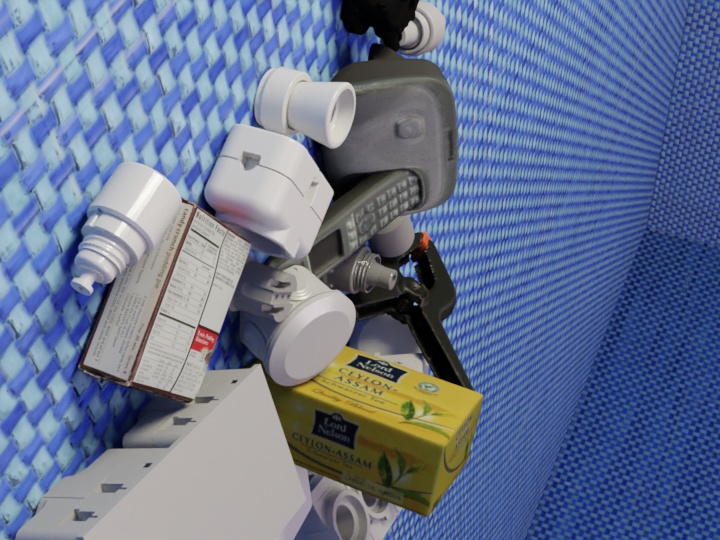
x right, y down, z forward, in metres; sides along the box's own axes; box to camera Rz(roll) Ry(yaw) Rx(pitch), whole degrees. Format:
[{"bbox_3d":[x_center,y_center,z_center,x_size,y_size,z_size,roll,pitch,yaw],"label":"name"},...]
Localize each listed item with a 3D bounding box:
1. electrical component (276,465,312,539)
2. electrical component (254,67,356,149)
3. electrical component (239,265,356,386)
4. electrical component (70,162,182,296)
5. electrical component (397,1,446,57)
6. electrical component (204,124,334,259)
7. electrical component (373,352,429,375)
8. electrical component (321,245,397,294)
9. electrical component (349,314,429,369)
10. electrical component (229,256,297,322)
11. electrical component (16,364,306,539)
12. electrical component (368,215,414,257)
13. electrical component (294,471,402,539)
[{"bbox_3d":[-0.082,0.192,0.863,0.099,0.048,0.099,86,28,-46],"label":"electrical component"},{"bbox_3d":[-0.037,-0.109,0.718,0.045,0.055,0.045,17,90,-71],"label":"electrical component"},{"bbox_3d":[-0.047,0.041,0.790,0.080,0.051,0.080,-31,143,-27],"label":"electrical component"},{"bbox_3d":[-0.126,-0.021,0.567,0.040,0.040,0.078,78,35,-55],"label":"electrical component"},{"bbox_3d":[0.042,-0.196,0.883,0.062,0.043,0.043,-38,141,-58],"label":"electrical component"},{"bbox_3d":[-0.060,-0.046,0.708,0.095,0.054,0.059,54,55,-67],"label":"electrical component"},{"bbox_3d":[0.039,0.133,0.967,0.099,0.048,0.099,-78,159,-53],"label":"electrical component"},{"bbox_3d":[0.000,0.000,0.905,0.048,0.062,0.048,17,90,-72],"label":"electrical component"},{"bbox_3d":[0.033,0.073,1.038,0.051,0.080,0.080,17,90,-76],"label":"electrical component"},{"bbox_3d":[-0.072,0.013,0.741,0.040,0.046,0.040,17,90,-71],"label":"electrical component"},{"bbox_3d":[-0.115,0.149,0.657,0.186,0.060,0.105,-44,123,-55],"label":"electrical component"},{"bbox_3d":[0.021,-0.047,0.953,0.081,0.043,0.043,64,47,-64],"label":"electrical component"},{"bbox_3d":[-0.011,0.207,0.996,0.089,0.062,0.150,63,33,-12],"label":"electrical component"}]
